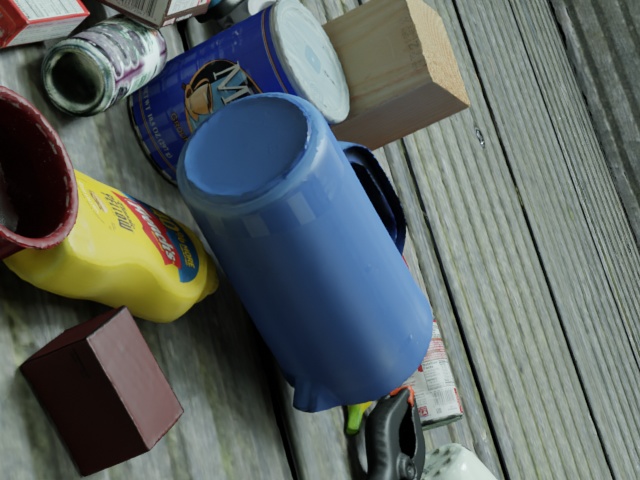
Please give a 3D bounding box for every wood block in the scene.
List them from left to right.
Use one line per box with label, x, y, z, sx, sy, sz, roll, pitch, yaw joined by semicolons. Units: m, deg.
wood block;0.009;-0.121;0.905;0.090;0.206;0.090;13;58;-61

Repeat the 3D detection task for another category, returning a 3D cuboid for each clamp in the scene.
clamp;0.068;0.214;0.933;0.120;0.039;0.171;57;37;-38

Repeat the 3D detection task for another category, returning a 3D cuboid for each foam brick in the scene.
foam brick;-0.127;0.089;0.631;0.078;0.053;0.051;64;24;-9

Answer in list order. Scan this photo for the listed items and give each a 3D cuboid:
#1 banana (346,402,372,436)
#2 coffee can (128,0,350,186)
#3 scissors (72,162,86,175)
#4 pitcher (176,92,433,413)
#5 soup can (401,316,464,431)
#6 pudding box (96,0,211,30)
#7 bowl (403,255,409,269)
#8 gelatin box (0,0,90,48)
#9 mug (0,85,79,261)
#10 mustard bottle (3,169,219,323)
banana;0.008;0.071;0.945;0.198;0.037;0.069;64;24;-8
coffee can;-0.062;-0.112;0.831;0.102;0.140;0.103;46;32;-39
scissors;-0.204;-0.098;0.680;0.201;0.016;0.096;34;40;-51
pitcher;-0.005;0.001;0.789;0.242;0.145;0.149;62;5;-47
soup can;0.093;0.131;1.032;0.068;0.069;0.102;14;58;-61
pudding box;-0.144;-0.202;0.798;0.113;0.039;0.090;29;26;7
bowl;0.036;0.004;0.988;0.162;0.055;0.162;57;9;-15
gelatin box;-0.203;-0.167;0.706;0.073;0.030;0.089;52;23;-3
mug;-0.189;-0.033;0.572;0.093;0.082;0.117;47;31;-37
mustard bottle;-0.126;0.007;0.691;0.096;0.058;0.191;54;14;31
